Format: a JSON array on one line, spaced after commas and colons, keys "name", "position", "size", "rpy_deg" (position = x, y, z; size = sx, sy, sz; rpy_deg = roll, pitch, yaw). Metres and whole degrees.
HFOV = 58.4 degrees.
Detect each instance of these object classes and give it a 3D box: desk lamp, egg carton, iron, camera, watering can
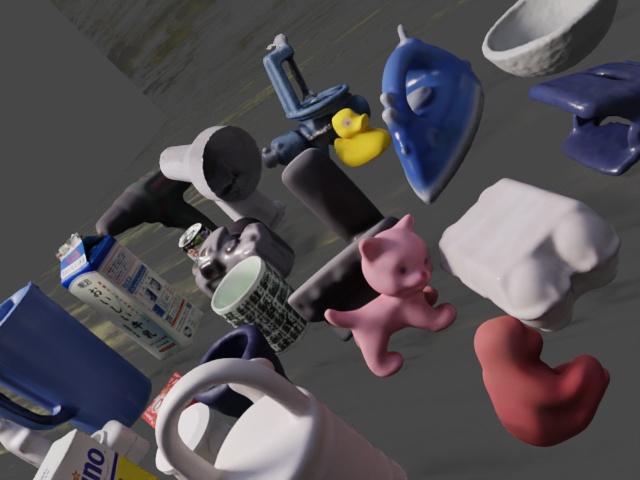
[{"name": "desk lamp", "position": [-0.160, -0.085, 0.961], "size": [0.202, 0.214, 0.118], "rpy_deg": [-8, 43, 52]}, {"name": "egg carton", "position": [0.169, 0.008, 0.478], "size": [0.107, 0.069, 0.150], "rpy_deg": [-45, 24, -1]}, {"name": "iron", "position": [0.126, -0.177, 0.751], "size": [0.118, 0.142, 0.258], "rpy_deg": [-24, 31, 37]}, {"name": "camera", "position": [-0.117, 0.013, 0.876], "size": [0.143, 0.101, 0.137], "rpy_deg": [-30, 28, 29]}, {"name": "watering can", "position": [-0.033, 0.153, 0.408], "size": [0.101, 0.194, 0.172], "rpy_deg": [-51, 25, -14]}]

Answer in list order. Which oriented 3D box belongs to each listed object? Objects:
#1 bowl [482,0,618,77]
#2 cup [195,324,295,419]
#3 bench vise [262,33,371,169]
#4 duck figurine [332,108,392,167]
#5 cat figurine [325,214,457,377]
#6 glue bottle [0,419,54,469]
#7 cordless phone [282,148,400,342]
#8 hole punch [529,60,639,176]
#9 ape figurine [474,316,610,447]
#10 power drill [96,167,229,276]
[{"name": "bowl", "position": [0.289, -0.254, 0.701], "size": [0.167, 0.075, 0.167], "rpy_deg": [-35, 26, 20]}, {"name": "cup", "position": [-0.061, 0.149, 0.581], "size": [0.117, 0.095, 0.092], "rpy_deg": [-3, 47, 56]}, {"name": "bench vise", "position": [-0.033, -0.226, 0.979], "size": [0.121, 0.220, 0.208], "rpy_deg": [-7, 44, 53]}, {"name": "duck figurine", "position": [0.053, -0.172, 0.923], "size": [0.104, 0.086, 0.077], "rpy_deg": [-9, 42, 52]}, {"name": "cat figurine", "position": [0.061, 0.043, 0.530], "size": [0.128, 0.118, 0.067], "rpy_deg": [-43, 25, 2]}, {"name": "glue bottle", "position": [-0.397, 0.285, 0.791], "size": [0.078, 0.173, 0.037], "rpy_deg": [-17, 36, 46]}, {"name": "cordless phone", "position": [0.006, 0.002, 0.600], "size": [0.147, 0.185, 0.094], "rpy_deg": [-41, 25, 7]}, {"name": "hole punch", "position": [0.263, -0.129, 0.524], "size": [0.101, 0.091, 0.108], "rpy_deg": [-41, 25, 8]}, {"name": "ape figurine", "position": [0.137, 0.085, 0.378], "size": [0.076, 0.092, 0.077], "rpy_deg": [-48, 25, -8]}, {"name": "power drill", "position": [-0.269, -0.034, 1.056], "size": [0.075, 0.209, 0.230], "rpy_deg": [-21, 33, 41]}]
